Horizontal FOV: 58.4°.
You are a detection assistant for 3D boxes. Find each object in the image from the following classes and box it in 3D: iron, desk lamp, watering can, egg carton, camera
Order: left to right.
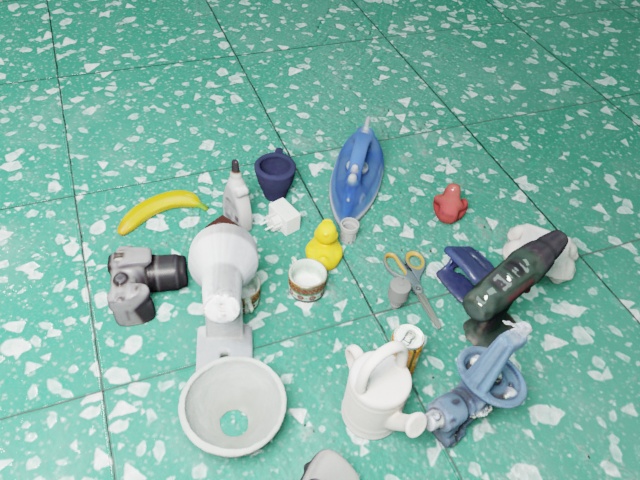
[{"bbox_3d":[-0.316,0.070,1.060,0.137,0.101,0.143,-5,48,-10],"label":"camera"},{"bbox_3d":[-0.159,0.109,0.962,0.118,0.213,0.203,-2,47,-8],"label":"desk lamp"},{"bbox_3d":[0.083,-0.157,1.287,0.118,0.141,0.258,11,47,5],"label":"iron"},{"bbox_3d":[0.098,0.228,0.891,0.172,0.194,0.101,30,51,21],"label":"watering can"},{"bbox_3d":[0.461,0.028,1.202,0.150,0.069,0.107,20,48,12],"label":"egg carton"}]

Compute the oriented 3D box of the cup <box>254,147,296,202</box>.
[{"bbox_3d":[-0.099,-0.143,1.285,0.091,0.095,0.117,6,47,0],"label":"cup"}]

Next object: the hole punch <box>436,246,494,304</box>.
[{"bbox_3d":[0.300,0.057,1.144,0.101,0.091,0.108,-21,52,-23],"label":"hole punch"}]

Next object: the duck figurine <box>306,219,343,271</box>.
[{"bbox_3d":[0.011,0.004,1.166,0.077,0.086,0.104,7,47,1],"label":"duck figurine"}]

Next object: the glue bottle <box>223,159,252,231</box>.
[{"bbox_3d":[-0.171,-0.096,1.180,0.037,0.173,0.078,-29,56,-28],"label":"glue bottle"}]

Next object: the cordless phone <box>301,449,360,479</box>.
[{"bbox_3d":[0.005,0.347,0.777,0.094,0.185,0.148,18,48,11],"label":"cordless phone"}]

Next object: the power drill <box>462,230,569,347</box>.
[{"bbox_3d":[0.337,0.097,1.029,0.230,0.208,0.075,-29,56,-29],"label":"power drill"}]

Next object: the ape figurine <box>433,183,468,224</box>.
[{"bbox_3d":[0.293,-0.088,1.278,0.077,0.092,0.076,22,49,15],"label":"ape figurine"}]

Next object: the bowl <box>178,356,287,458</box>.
[{"bbox_3d":[-0.136,0.273,0.907,0.167,0.075,0.167,3,47,-3],"label":"bowl"}]

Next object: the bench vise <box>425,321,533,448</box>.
[{"bbox_3d":[0.257,0.228,0.890,0.121,0.220,0.208,30,51,21],"label":"bench vise"}]
